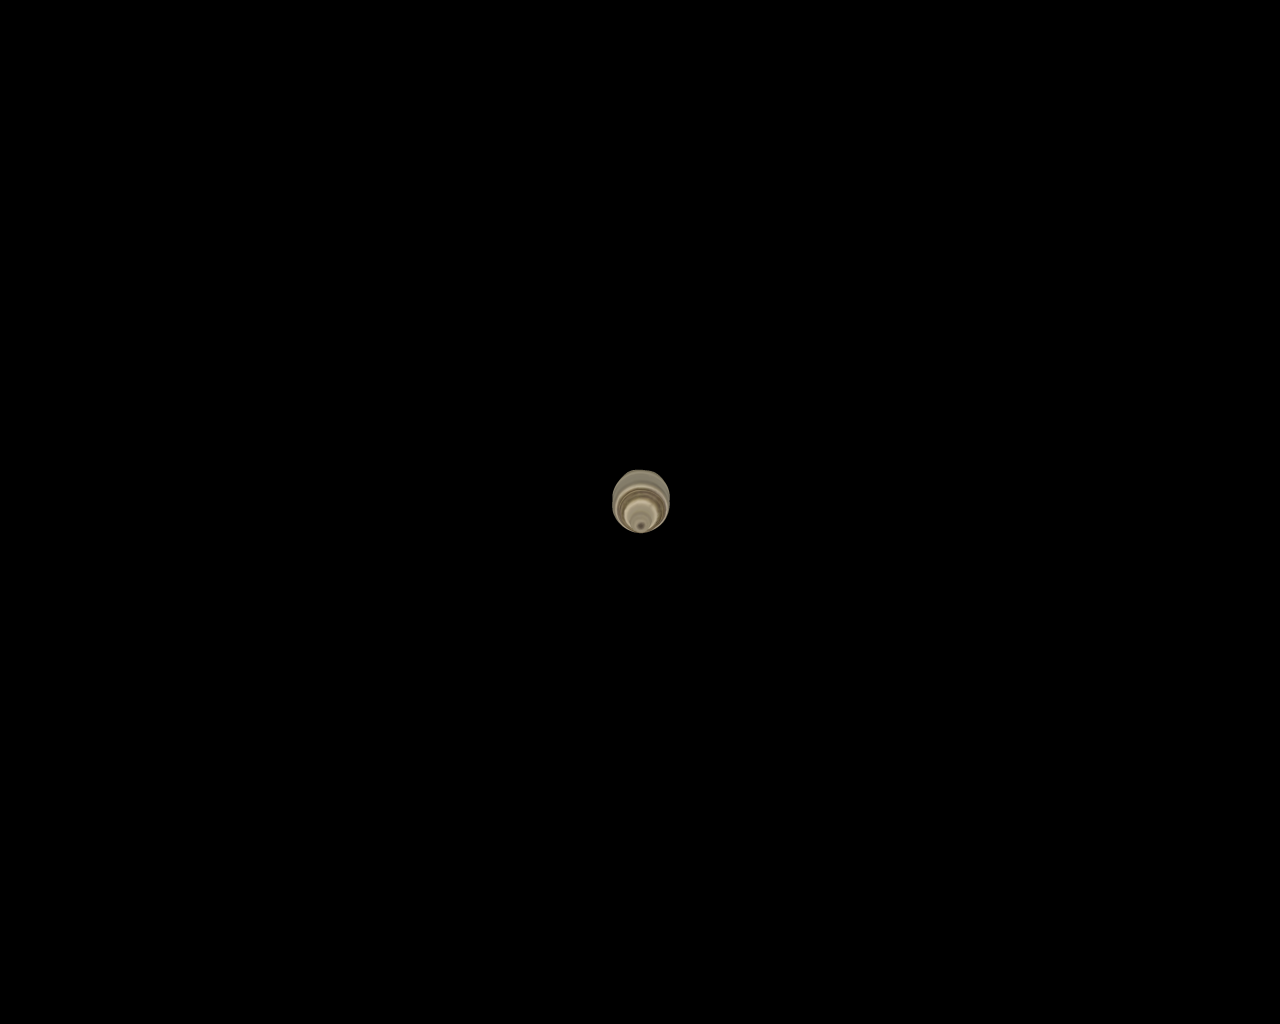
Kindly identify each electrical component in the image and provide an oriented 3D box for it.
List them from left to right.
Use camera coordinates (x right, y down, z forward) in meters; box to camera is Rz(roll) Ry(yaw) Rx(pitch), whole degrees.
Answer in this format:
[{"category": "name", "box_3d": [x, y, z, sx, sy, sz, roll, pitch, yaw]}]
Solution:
[{"category": "electrical component", "box_3d": [0.001, -0.003, 0.650, 0.035, 0.035, 0.061, 0, 21, 0]}]
